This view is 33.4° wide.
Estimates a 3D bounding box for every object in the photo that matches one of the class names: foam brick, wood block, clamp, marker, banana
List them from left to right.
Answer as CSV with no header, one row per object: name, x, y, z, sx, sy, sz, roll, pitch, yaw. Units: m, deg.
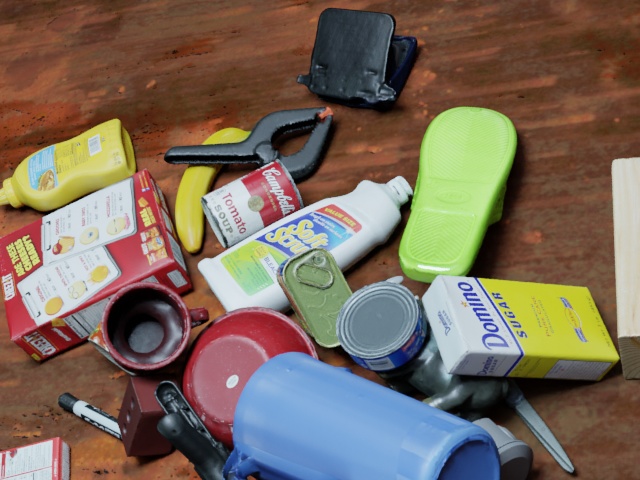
marker,-0.249,0.199,1.195,0.121,0.020,0.020,20,65,31
foam brick,-0.180,0.186,1.133,0.051,0.078,0.053,-1,43,-28
banana,-0.141,-0.073,1.335,0.070,0.037,0.197,13,62,28
clamp,-0.108,0.216,1.044,0.039,0.120,0.171,-39,95,4
clamp,-0.064,-0.089,1.307,0.209,0.036,0.164,-29,73,-12
wood block,0.339,0.025,1.053,0.090,0.090,0.206,-4,56,18

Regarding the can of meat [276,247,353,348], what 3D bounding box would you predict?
can of meat,-0.003,0.059,1.129,0.057,0.084,0.102,-29,94,-9

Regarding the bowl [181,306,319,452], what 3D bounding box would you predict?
bowl,-0.082,0.147,1.112,0.162,0.055,0.162,-3,79,18

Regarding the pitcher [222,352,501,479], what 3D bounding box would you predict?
pitcher,0.034,0.198,0.974,0.243,0.144,0.149,11,82,47

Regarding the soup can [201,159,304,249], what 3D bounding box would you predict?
soup can,-0.079,-0.042,1.235,0.102,0.068,0.068,-27,51,-10

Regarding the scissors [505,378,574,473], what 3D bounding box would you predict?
scissors,0.174,0.158,1.068,0.096,0.016,0.202,-22,51,7

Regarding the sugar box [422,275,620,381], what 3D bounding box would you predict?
sugar box,0.194,0.085,1.032,0.176,0.048,0.093,7,46,-26

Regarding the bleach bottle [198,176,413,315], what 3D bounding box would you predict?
bleach bottle,-0.008,0.001,1.217,0.250,0.068,0.103,-34,59,-7

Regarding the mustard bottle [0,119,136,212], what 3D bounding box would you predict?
mustard bottle,-0.340,-0.087,1.406,0.191,0.058,0.096,-21,51,5

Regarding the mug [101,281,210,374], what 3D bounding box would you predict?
mug,-0.175,0.095,1.139,0.117,0.082,0.093,-17,79,-15

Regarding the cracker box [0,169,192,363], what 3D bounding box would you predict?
cracker box,-0.275,0.030,1.292,0.214,0.072,0.164,-26,50,3

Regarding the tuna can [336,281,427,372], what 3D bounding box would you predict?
tuna can,0.061,0.086,1.048,0.086,0.033,0.086,-14,51,18

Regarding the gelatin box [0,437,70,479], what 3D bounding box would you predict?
gelatin box,-0.319,0.264,1.170,0.089,0.030,0.073,-16,54,10
